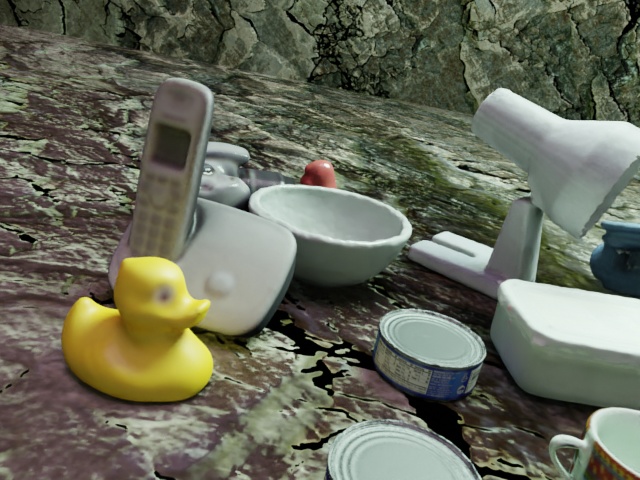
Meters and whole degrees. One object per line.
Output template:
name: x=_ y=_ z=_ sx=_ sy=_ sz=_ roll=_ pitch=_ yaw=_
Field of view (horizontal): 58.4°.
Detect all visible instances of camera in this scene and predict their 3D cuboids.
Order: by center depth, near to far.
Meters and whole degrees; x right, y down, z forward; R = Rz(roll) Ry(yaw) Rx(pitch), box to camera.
camera: x=-0.093 y=-0.051 z=0.638 sx=0.137 sy=0.101 sz=0.143 roll=4 pitch=22 yaw=-19

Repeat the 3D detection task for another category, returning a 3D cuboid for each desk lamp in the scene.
desk lamp: x=0.223 y=-0.045 z=0.624 sx=0.202 sy=0.213 sz=0.118 roll=24 pitch=25 yaw=31

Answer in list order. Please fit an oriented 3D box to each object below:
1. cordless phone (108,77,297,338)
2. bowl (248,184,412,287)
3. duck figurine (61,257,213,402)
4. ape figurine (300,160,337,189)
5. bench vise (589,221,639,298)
cordless phone: x=-0.087 y=-0.025 z=0.456 sx=0.147 sy=0.185 sz=0.094 roll=16 pitch=21 yaw=13
bowl: x=0.005 y=0.002 z=0.587 sx=0.167 sy=0.075 sz=0.167 roll=10 pitch=21 yaw=-4
duck figurine: x=-0.119 y=0.051 z=0.382 sx=0.104 sy=0.086 sz=0.077 roll=14 pitch=21 yaw=9
ape figurine: x=-0.006 y=-0.054 z=0.703 sx=0.076 sy=0.092 sz=0.078 roll=13 pitch=21 yaw=6
bench vise: x=0.410 y=-0.011 z=0.624 sx=0.122 sy=0.220 sz=0.206 roll=-2 pitch=25 yaw=-31
